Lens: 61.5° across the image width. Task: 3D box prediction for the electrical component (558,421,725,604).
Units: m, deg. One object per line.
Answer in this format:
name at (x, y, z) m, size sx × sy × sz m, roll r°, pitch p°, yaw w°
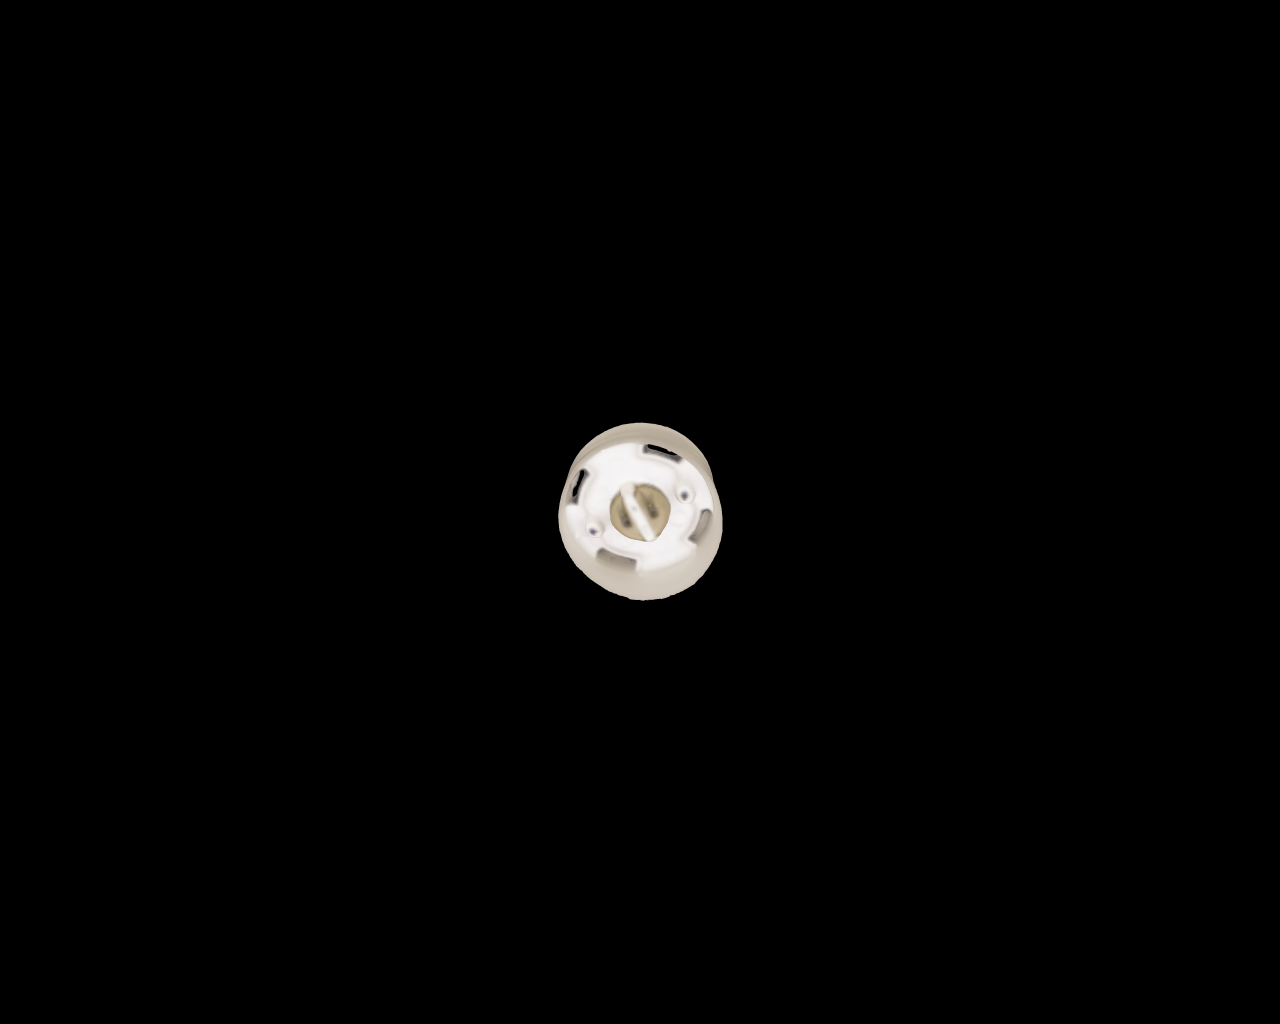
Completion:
electrical component at (0.001, -0.003, 0.650) m, size 0.099 × 0.099 × 0.064 m, roll 0°, pitch 31°, yaw 0°
